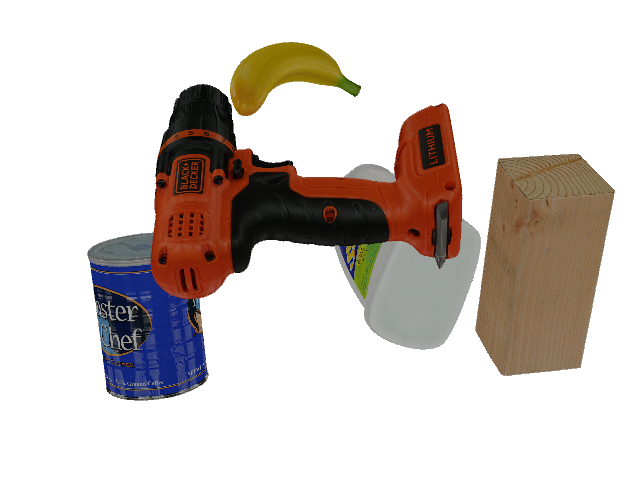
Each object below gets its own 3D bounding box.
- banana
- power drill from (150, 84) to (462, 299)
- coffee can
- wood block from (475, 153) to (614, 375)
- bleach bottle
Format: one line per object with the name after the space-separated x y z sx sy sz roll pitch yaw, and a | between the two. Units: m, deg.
-0.033 -0.153 0.982 0.070 0.037 0.197 37 30 20 | banana
-0.010 -0.042 0.666 0.187 0.057 0.184 -5 44 2 | power drill
-0.168 0.072 1.044 0.103 0.140 0.103 -4 14 1 | coffee can
0.223 0.026 1.084 0.090 0.206 0.090 -4 30 -11 | wood block
0.048 -0.002 0.856 0.068 0.102 0.251 18 9 -16 | bleach bottle
